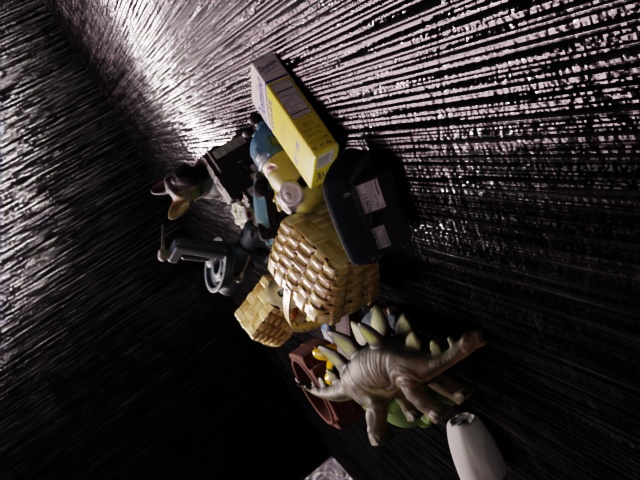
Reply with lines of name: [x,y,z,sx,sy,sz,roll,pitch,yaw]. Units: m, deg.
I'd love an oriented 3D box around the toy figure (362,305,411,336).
toy figure: [0.118,0.145,0.943,0.064,0.058,0.154,47,159,-4]

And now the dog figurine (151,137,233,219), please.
dog figurine: [-0.244,-0.119,1.158,0.108,0.219,0.191,55,163,13]

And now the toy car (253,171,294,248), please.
toy car: [-0.076,-0.073,0.991,0.103,0.109,0.161,-119,14,-58]

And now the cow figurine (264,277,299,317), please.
cow figurine: [-0.044,0.087,1.106,0.127,0.085,0.195,26,144,-31]

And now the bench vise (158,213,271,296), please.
bench vise: [-0.210,0.027,1.121,0.223,0.240,0.129,-50,43,40]

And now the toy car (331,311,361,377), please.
toy car: [0.059,0.186,1.042,0.089,0.053,0.202,-26,63,46]

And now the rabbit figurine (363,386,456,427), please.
rabbit figurine: [0.158,0.260,0.962,0.159,0.121,0.170,37,141,37]

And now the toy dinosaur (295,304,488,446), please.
toy dinosaur: [0.092,0.222,0.885,0.198,0.105,0.471,60,138,13]

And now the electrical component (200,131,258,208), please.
electrical component: [-0.153,-0.134,1.057,0.134,0.115,0.058,58,165,-1]

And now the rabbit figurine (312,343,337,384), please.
rabbit figurine: [0.066,0.233,1.137,0.122,0.162,0.173,60,149,29]

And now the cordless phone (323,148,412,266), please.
cordless phone: [0.043,-0.066,0.737,0.184,0.089,0.146,-116,1,-58]

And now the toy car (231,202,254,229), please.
toy car: [-0.187,-0.070,1.316,0.202,0.056,0.073,-157,54,-72]

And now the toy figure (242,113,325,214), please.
toy figure: [-0.055,-0.125,0.869,0.180,0.089,0.082,60,169,15]

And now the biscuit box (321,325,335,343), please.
biscuit box: [0.035,0.186,1.235,0.059,0.063,0.202,42,158,39]

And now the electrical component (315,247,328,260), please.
electrical component: [-0.002,-0.003,1.050,0.094,0.021,0.063,54,164,2]

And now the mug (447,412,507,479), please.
mug: [0.259,0.350,0.925,0.109,0.081,0.107,-177,65,-76]

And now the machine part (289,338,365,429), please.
machine part: [0.013,0.348,1.311,0.201,0.087,0.201,61,163,-2]
